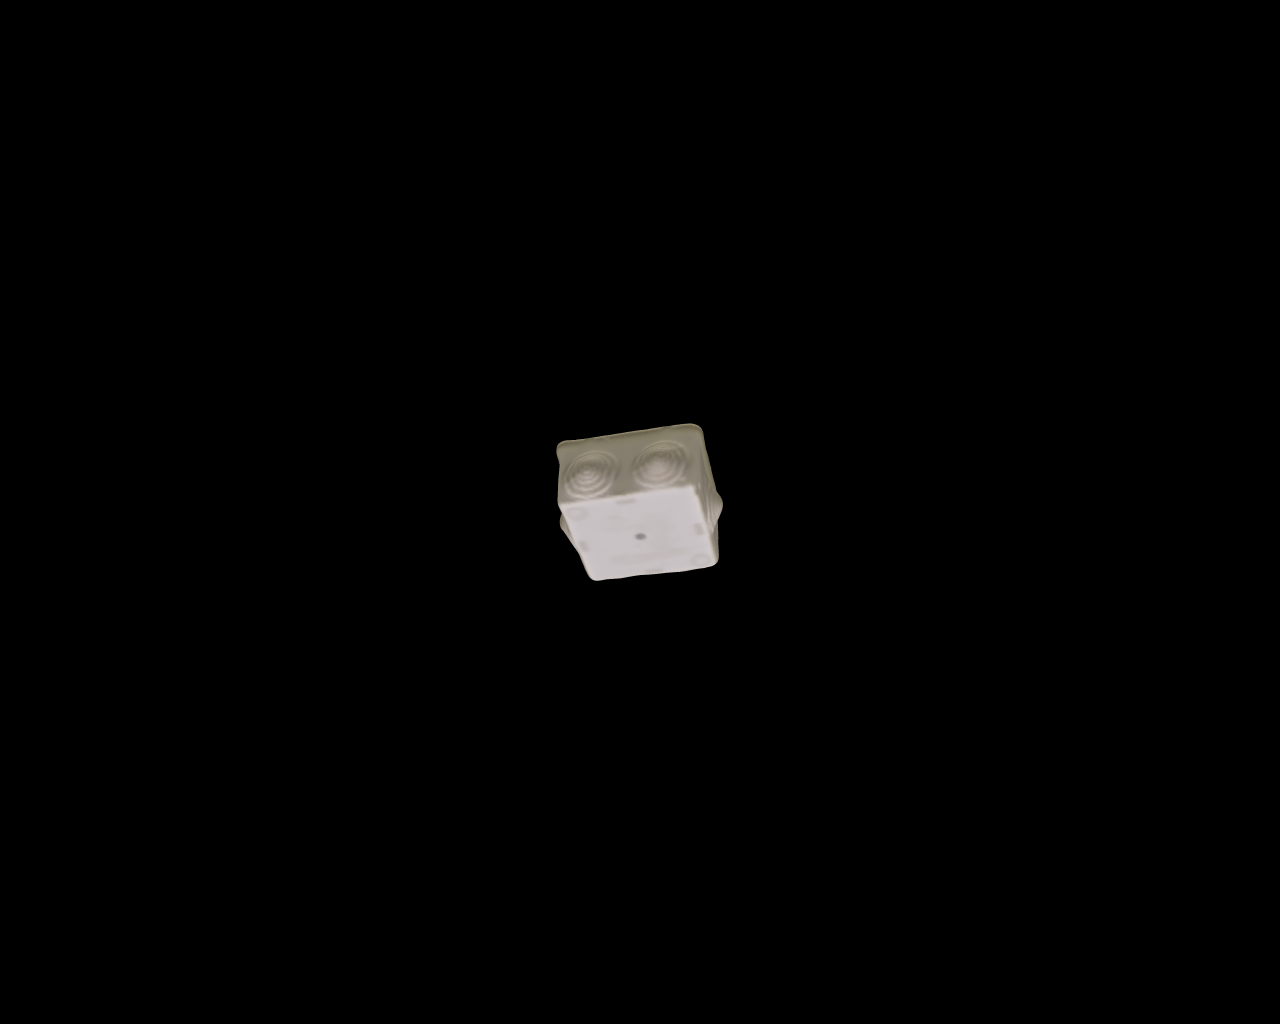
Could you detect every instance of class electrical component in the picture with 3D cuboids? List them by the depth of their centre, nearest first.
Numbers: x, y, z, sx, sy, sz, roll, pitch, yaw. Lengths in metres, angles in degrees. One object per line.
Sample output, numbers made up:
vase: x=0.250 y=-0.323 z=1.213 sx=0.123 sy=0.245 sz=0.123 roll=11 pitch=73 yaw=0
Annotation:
electrical component: x=0.001 y=-0.003 z=0.650 sx=0.100 sy=0.048 sz=0.099 roll=-7 pitch=-39 yaw=9
